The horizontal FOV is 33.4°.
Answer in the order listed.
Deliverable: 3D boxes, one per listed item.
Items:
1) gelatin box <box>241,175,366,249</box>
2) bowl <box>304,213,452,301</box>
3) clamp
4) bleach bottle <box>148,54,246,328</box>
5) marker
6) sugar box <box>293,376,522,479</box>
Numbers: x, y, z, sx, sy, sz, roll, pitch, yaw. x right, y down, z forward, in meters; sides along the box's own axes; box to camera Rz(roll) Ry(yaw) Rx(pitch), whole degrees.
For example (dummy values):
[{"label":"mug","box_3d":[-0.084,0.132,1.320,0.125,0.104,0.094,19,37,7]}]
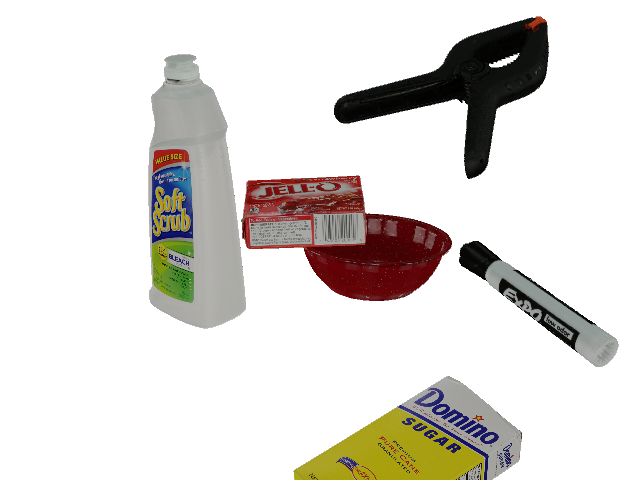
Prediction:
[{"label":"gelatin box","box_3d":[-0.012,-0.022,0.790,0.089,0.030,0.073,-2,23,0]},{"label":"bowl","box_3d":[0.054,0.021,1.105,0.162,0.055,0.162,1,18,-1]},{"label":"clamp","box_3d":[0.139,-0.132,0.938,0.209,0.036,0.165,-33,45,-21]},{"label":"bleach bottle","box_3d":[-0.124,-0.048,0.993,0.067,0.251,0.103,-24,32,-39]},{"label":"marker","box_3d":[0.123,0.033,0.622,0.020,0.020,0.121,0,28,-38]},{"label":"sugar box","box_3d":[0.075,0.189,0.899,0.176,0.048,0.093,-29,45,-25]}]
